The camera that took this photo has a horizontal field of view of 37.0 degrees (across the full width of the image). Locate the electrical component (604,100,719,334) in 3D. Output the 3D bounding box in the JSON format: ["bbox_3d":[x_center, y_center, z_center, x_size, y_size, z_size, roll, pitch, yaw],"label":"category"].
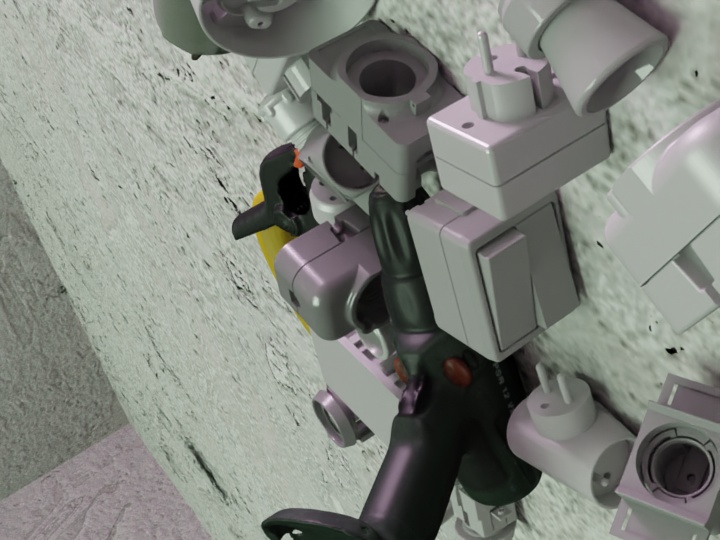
[{"bbox_3d":[0.135,-0.024,0.401,0.059,0.054,0.095,55,160,13],"label":"electrical component"}]

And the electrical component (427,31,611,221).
[{"bbox_3d":[0.068,-0.074,0.474,0.047,0.066,0.076,36,150,49],"label":"electrical component"}]

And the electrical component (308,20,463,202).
[{"bbox_3d":[0.015,-0.093,0.600,0.089,0.050,0.055,48,158,29],"label":"electrical component"}]

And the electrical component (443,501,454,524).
[{"bbox_3d":[0.060,0.184,0.896,0.047,0.055,0.055,47,158,21],"label":"electrical component"}]

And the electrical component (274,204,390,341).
[{"bbox_3d":[0.000,0.000,0.707,0.059,0.095,0.053,45,156,35],"label":"electrical component"}]

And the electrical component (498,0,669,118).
[{"bbox_3d":[0.087,-0.095,0.426,0.055,0.045,0.045,54,160,16],"label":"electrical component"}]

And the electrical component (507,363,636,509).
[{"bbox_3d":[0.120,0.088,0.619,0.077,0.044,0.079,25,141,58],"label":"electrical component"}]

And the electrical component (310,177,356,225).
[{"bbox_3d":[-0.010,-0.039,0.752,0.045,0.045,0.055,44,155,38],"label":"electrical component"}]

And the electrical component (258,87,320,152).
[{"bbox_3d":[-0.035,-0.100,0.727,0.062,0.048,0.048,54,161,-4],"label":"electrical component"}]

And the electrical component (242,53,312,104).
[{"bbox_3d":[-0.033,-0.130,0.669,0.076,0.047,0.066,57,161,4],"label":"electrical component"}]

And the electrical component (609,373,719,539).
[{"bbox_3d":[0.154,0.095,0.504,0.042,0.081,0.064,18,169,32],"label":"electrical component"}]

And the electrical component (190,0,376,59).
[{"bbox_3d":[-0.046,-0.162,0.586,0.064,0.099,0.099,60,162,16],"label":"electrical component"}]

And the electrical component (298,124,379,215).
[{"bbox_3d":[0.004,-0.061,0.679,0.079,0.044,0.077,43,179,-13],"label":"electrical component"}]

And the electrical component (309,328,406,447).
[{"bbox_3d":[0.031,0.080,0.802,0.150,0.062,0.089,41,154,42],"label":"electrical component"}]

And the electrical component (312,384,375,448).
[{"bbox_3d":[-0.006,0.122,0.963,0.078,0.057,0.058,42,154,41],"label":"electrical component"}]

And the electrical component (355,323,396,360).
[{"bbox_3d":[0.027,0.030,0.746,0.045,0.055,0.045,49,159,27],"label":"electrical component"}]

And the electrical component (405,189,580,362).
[{"bbox_3d":[0.072,-0.009,0.567,0.061,0.062,0.096,33,148,49],"label":"electrical component"}]

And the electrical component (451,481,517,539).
[{"bbox_3d":[0.094,0.181,0.822,0.066,0.048,0.055,29,137,56],"label":"electrical component"}]
